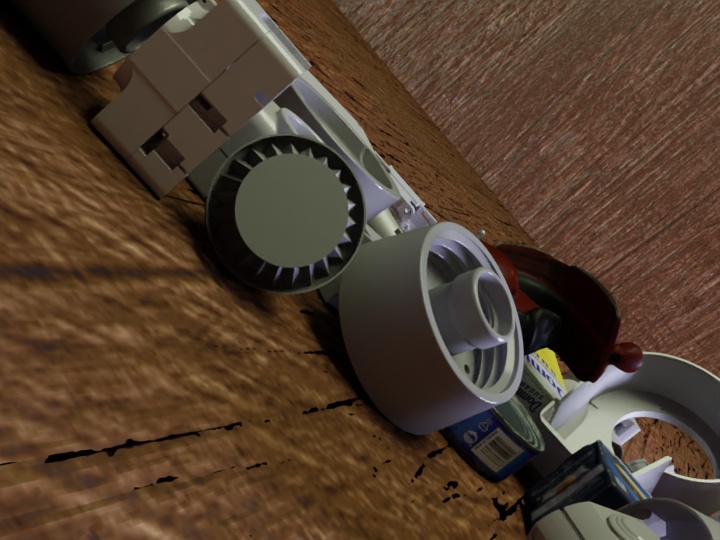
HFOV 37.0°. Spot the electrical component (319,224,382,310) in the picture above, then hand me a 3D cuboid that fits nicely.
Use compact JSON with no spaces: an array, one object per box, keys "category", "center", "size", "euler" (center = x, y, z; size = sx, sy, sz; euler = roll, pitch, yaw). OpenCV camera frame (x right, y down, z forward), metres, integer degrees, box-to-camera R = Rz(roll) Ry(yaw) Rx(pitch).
[{"category":"electrical component","center":[0.000,0.000,0.635],"size":[0.081,0.042,0.063],"euler":[42,12,-36]}]

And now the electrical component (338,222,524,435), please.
[{"category":"electrical component","center":[0.045,0.027,0.563],"size":[0.108,0.060,0.108],"euler":[34,45,-43]}]

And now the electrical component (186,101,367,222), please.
[{"category":"electrical component","center":[-0.044,-0.045,0.571],"size":[0.095,0.059,0.054],"euler":[50,11,4]}]

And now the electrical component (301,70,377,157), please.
[{"category":"electrical component","center":[-0.047,-0.106,0.767],"size":[0.113,0.057,0.078],"euler":[44,12,-27]}]

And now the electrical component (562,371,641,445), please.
[{"category":"electrical component","center":[0.209,0.129,0.979],"size":[0.050,0.056,0.089],"euler":[47,11,-13]}]

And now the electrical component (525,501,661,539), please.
[{"category":"electrical component","center":[0.103,0.144,0.459],"size":[0.080,0.080,0.051],"euler":[44,7,-25]}]

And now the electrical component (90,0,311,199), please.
[{"category":"electrical component","center":[-0.076,-0.086,0.502],"size":[0.055,0.089,0.050],"euler":[49,11,-9]}]

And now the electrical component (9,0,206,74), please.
[{"category":"electrical component","center":[-0.117,-0.141,0.516],"size":[0.064,0.099,0.099],"euler":[55,11,-4]}]

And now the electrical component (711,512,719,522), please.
[{"category":"electrical component","center":[0.300,0.206,0.732],"size":[0.121,0.063,0.079],"euler":[50,11,4]}]

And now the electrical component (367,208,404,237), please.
[{"category":"electrical component","center":[0.008,-0.034,0.790],"size":[0.046,0.040,0.040],"euler":[55,11,-3]}]

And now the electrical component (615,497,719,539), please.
[{"category":"electrical component","center":[0.156,0.166,0.542],"size":[0.064,0.099,0.099],"euler":[36,16,-27]}]

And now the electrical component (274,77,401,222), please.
[{"category":"electrical component","center":[-0.032,-0.067,0.683],"size":[0.108,0.060,0.108],"euler":[47,12,-13]}]

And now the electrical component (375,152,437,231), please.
[{"category":"electrical component","center":[0.022,-0.055,0.909],"size":[0.081,0.042,0.064],"euler":[48,14,-2]}]

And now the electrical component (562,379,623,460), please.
[{"category":"electrical component","center":[0.191,0.141,0.899],"size":[0.079,0.044,0.077],"euler":[41,14,-36]}]

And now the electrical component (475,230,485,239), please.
[{"category":"electrical component","center":[0.070,0.002,0.810],"size":[0.065,0.077,0.047],"euler":[46,11,-16]}]

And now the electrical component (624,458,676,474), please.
[{"category":"electrical component","center":[0.224,0.187,0.825],"size":[0.078,0.063,0.121],"euler":[53,12,19]}]
